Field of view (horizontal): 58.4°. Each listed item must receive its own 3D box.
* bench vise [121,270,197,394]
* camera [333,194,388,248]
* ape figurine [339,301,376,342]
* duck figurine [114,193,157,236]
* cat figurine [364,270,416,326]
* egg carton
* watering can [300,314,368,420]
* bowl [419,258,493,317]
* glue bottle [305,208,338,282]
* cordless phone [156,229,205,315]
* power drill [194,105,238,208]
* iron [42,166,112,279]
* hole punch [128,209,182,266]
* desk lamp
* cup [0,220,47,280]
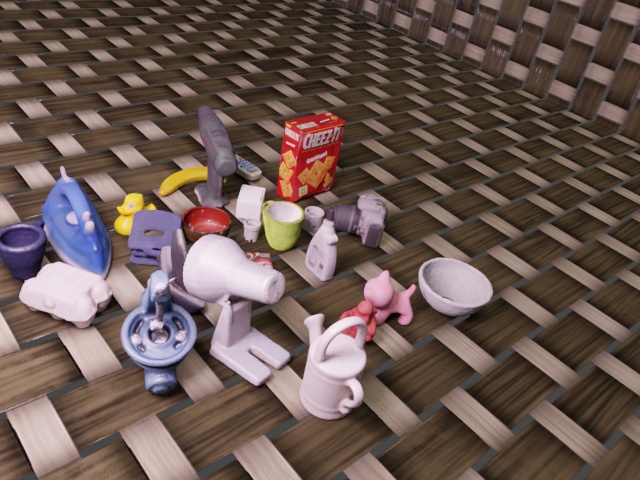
[{"bbox_3d":[-0.285,0.121,0.968,0.122,0.220,0.206,-14,43,-33],"label":"bench vise"},{"bbox_3d":[0.098,-0.066,1.451,0.137,0.101,0.143,11,35,-1],"label":"camera"},{"bbox_3d":[0.082,0.158,1.138,0.076,0.092,0.077,-21,47,-38],"label":"ape figurine"},{"bbox_3d":[-0.420,-0.068,1.311,0.077,0.086,0.105,33,40,27],"label":"duck figurine"},{"bbox_3d":[0.141,0.117,1.192,0.128,0.118,0.067,-1,37,-18],"label":"cat figurine"},{"bbox_3d":[-0.473,0.102,1.070,0.150,0.069,0.107,17,35,7],"label":"egg carton"},{"bbox_3d":[0.023,0.200,0.971,0.172,0.194,0.101,32,40,27],"label":"watering can"},{"bbox_3d":[0.292,0.117,1.274,0.167,0.075,0.167,8,35,-5],"label":"bowl"},{"bbox_3d":[0.012,0.005,1.263,0.037,0.173,0.078,-18,44,-35],"label":"glue bottle"},{"bbox_3d":[-0.271,0.040,1.117,0.094,0.185,0.147,-4,38,-21],"label":"cordless phone"},{"bbox_3d":[-0.267,-0.198,1.434,0.076,0.208,0.229,-8,39,-26],"label":"power drill"},{"bbox_3d":[-0.501,-0.040,1.199,0.119,0.141,0.257,-16,43,-34],"label":"iron"},{"bbox_3d":[-0.353,-0.004,1.237,0.109,0.091,0.101,5,35,-9],"label":"hole punch"},{"bbox_3d":[-0.142,0.114,1.026,0.202,0.213,0.118,29,38,23],"label":"desk lamp"},{"bbox_3d":[-0.578,0.021,1.130,0.091,0.095,0.118,13,35,2],"label":"cup"}]
